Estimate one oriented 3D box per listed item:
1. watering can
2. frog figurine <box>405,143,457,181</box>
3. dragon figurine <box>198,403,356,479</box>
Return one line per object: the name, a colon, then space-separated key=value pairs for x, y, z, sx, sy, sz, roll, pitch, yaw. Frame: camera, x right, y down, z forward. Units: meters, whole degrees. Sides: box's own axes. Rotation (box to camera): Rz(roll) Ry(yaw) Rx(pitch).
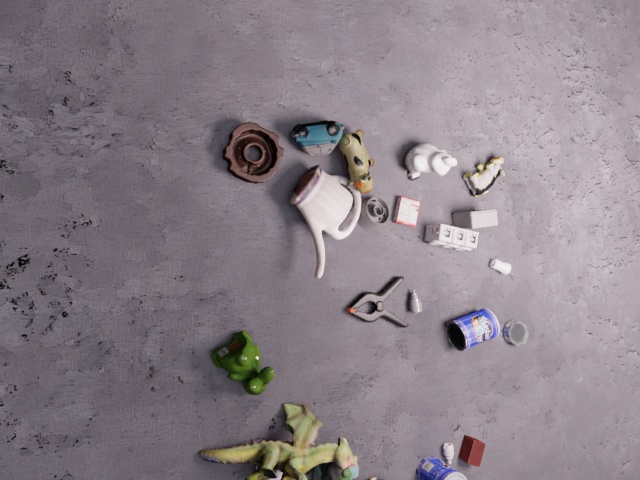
watering can: x=0.005 y=-0.077 z=1.521 sx=0.223 sy=0.102 sz=0.355 roll=39 pitch=55 yaw=-16
frog figurine: x=0.357 y=-0.260 z=1.659 sx=0.138 sy=0.159 sz=0.123 roll=-11 pitch=90 yaw=-21
dragon figurine: x=-0.103 y=0.561 z=1.421 sx=0.411 sy=0.119 sz=0.248 roll=15 pitch=39 yaw=16
